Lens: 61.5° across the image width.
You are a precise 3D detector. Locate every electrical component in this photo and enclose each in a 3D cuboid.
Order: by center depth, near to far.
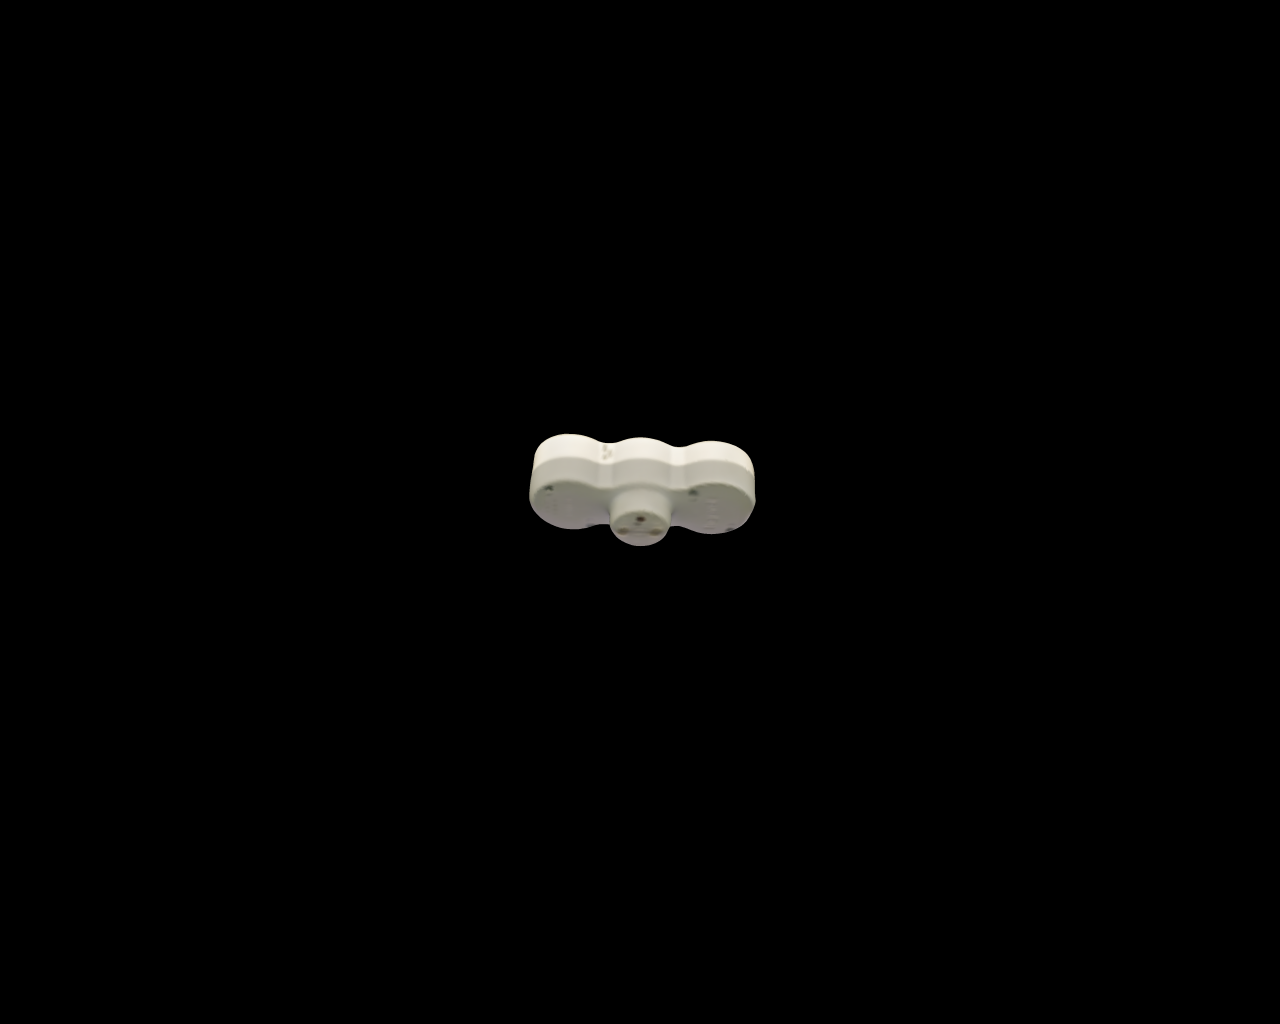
[{"bbox_3d":[0.001,-0.003,0.650,0.138,0.074,0.052,2,-40,2],"label":"electrical component"}]
